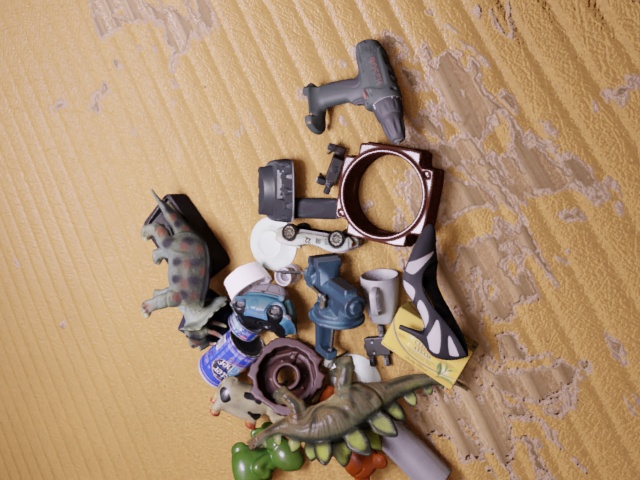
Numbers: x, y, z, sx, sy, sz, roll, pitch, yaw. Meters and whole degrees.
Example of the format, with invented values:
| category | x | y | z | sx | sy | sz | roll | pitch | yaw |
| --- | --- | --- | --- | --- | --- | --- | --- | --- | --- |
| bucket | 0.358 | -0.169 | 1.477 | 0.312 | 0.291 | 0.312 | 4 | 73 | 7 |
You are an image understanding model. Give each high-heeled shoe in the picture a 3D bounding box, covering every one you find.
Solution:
| category | x | y | z | sx | sy | sz | roll | pitch | yaw |
| --- | --- | --- | --- | --- | --- | --- | --- | --- | --- |
| high-heeled shoe | 0.234 | 0.103 | 1.024 | 0.145 | 0.086 | 0.248 | 16 | 102 | 27 |

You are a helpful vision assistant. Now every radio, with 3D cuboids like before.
| category | x | y | z | sx | sy | sz | roll | pitch | yaw |
| --- | --- | --- | --- | --- | --- | --- | --- | --- | --- |
| radio | -0.346 | 0.004 | 1.380 | 0.131 | 0.073 | 0.229 | -41 | 76 | 24 |

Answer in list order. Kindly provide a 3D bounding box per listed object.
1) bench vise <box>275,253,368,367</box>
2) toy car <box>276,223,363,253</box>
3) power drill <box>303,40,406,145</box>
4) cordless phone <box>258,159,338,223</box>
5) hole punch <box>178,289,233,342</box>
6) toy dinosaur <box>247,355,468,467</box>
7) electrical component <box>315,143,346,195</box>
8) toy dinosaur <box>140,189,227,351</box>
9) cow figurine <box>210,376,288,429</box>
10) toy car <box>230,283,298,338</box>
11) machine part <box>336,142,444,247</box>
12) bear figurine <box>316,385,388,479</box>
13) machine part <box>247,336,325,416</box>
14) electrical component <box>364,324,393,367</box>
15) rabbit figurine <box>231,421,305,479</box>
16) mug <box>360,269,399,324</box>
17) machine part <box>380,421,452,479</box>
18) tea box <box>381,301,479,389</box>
| category | x | y | z | sx | sy | sz | roll | pitch | yaw |
| --- | --- | --- | --- | --- | --- | --- | --- | --- | --- |
| bench vise | 0.015 | 0.157 | 1.172 | 0.224 | 0.129 | 0.240 | 22 | 115 | 46 |
| toy car | -0.002 | -0.004 | 1.198 | 0.202 | 0.073 | 0.056 | 9 | 97 | 25 |
| power drill | 0.068 | -0.283 | 1.110 | 0.207 | 0.086 | 0.232 | -14 | 77 | 36 |
| cordless phone | -0.044 | -0.110 | 1.217 | 0.184 | 0.089 | 0.146 | 3 | 97 | 16 |
| hole punch | -0.287 | 0.200 | 1.368 | 0.116 | 0.092 | 0.142 | 31 | 106 | 17 |
| toy dinosaur | 0.066 | 0.352 | 1.127 | 0.472 | 0.105 | 0.199 | -25 | 67 | 0 |
| electrical component | 0.023 | -0.158 | 1.174 | 0.045 | 0.078 | 0.102 | 20 | 112 | -1 |
| toy dinosaur | -0.317 | 0.065 | 1.273 | 0.192 | 0.131 | 0.404 | -4 | 84 | 1 |
| cow figurine | -0.154 | 0.384 | 1.295 | 0.195 | 0.085 | 0.127 | 24 | 107 | -12 |
| toy car | -0.119 | 0.153 | 1.241 | 0.162 | 0.109 | 0.103 | 12 | 57 | 17 |
| machine part | 0.141 | -0.094 | 1.107 | 0.201 | 0.087 | 0.201 | 14 | 101 | 26 |
| bear figurine | 0.057 | 0.445 | 1.215 | 0.196 | 0.132 | 0.120 | 31 | 121 | 0 |
| machine part | -0.076 | 0.315 | 1.241 | 0.179 | 0.056 | 0.179 | -1 | 68 | 2 |
| electrical component | 0.127 | 0.233 | 1.189 | 0.063 | 0.021 | 0.094 | -9 | 92 | 29 |
| rabbit figurine | -0.123 | 0.533 | 1.326 | 0.170 | 0.121 | 0.159 | -21 | 80 | 10 |
| mug | 0.129 | 0.126 | 1.134 | 0.081 | 0.109 | 0.107 | -4 | 106 | 15 |
| machine part | 0.194 | 0.455 | 1.151 | 0.243 | 0.079 | 0.079 | 44 | 113 | 17 |
| tea box | 0.226 | 0.214 | 1.110 | 0.170 | 0.068 | 0.098 | 30 | 109 | 22 |
